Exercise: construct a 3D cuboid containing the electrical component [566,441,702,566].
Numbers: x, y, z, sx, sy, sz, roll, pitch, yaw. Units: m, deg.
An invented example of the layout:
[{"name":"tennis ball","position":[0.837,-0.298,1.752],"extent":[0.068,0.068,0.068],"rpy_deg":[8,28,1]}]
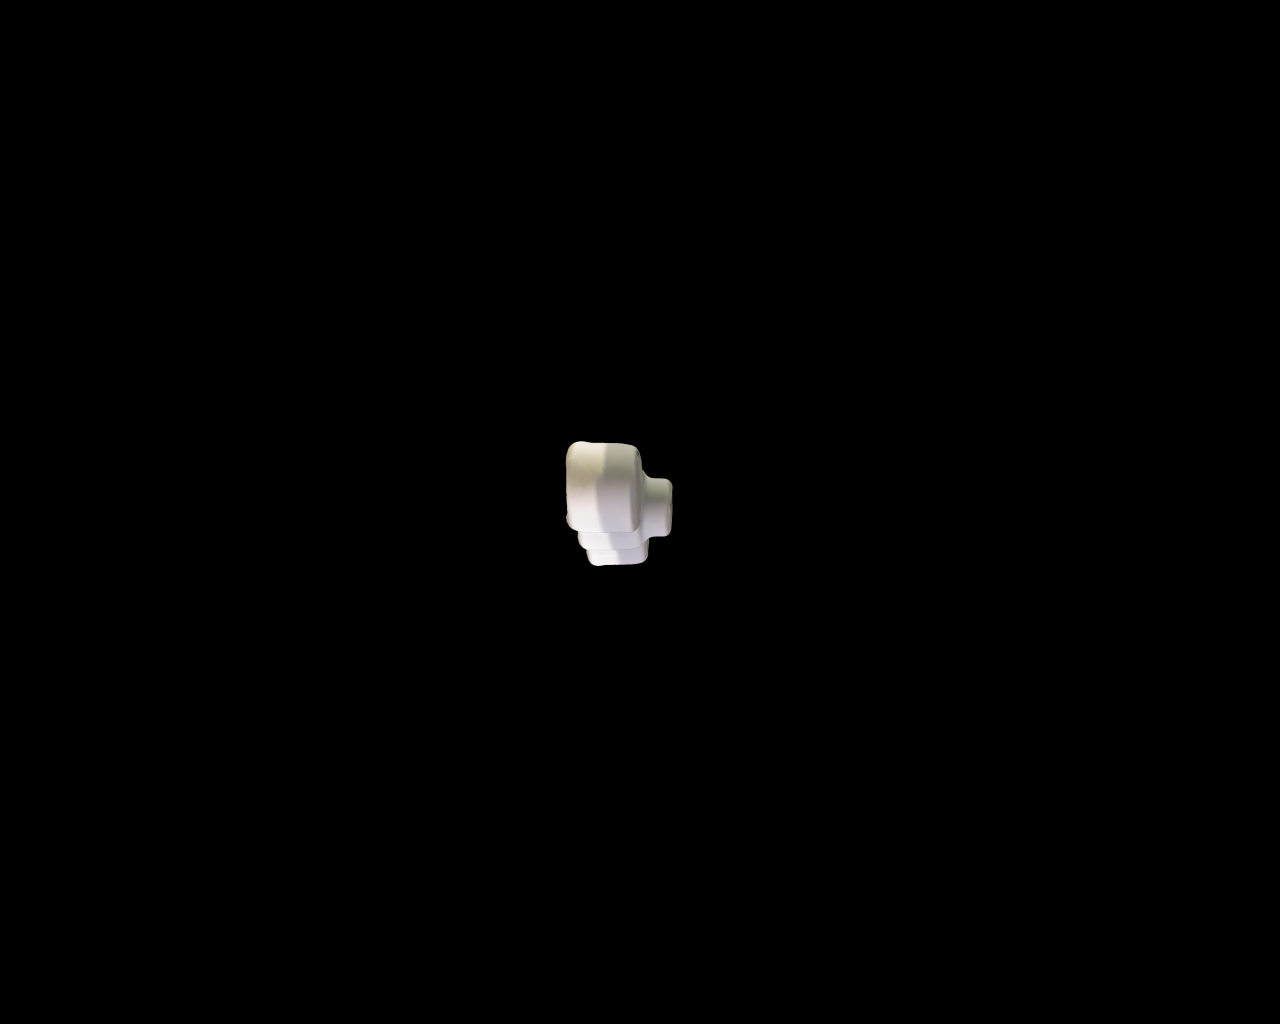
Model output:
[{"name":"electrical component","position":[0.001,-0.003,0.650],"extent":[0.074,0.052,0.138],"rpy_deg":[-1,-15,4]}]
